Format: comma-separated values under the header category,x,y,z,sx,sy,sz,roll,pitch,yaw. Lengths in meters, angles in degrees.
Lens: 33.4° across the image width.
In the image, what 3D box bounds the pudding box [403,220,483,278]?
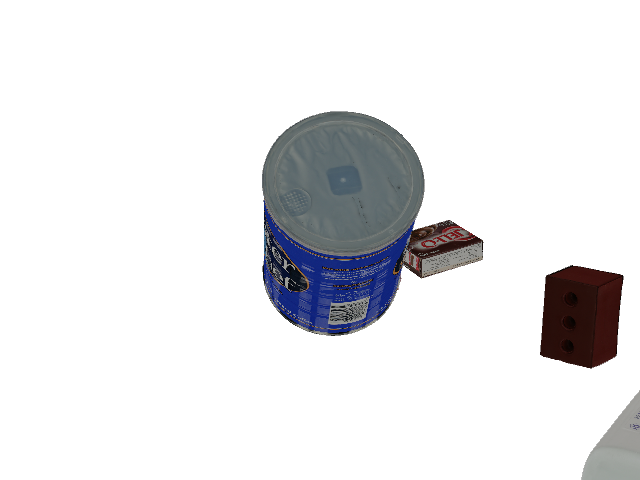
category,x,y,z,sx,sy,sz,roll,pitch,yaw
pudding box,0.173,0.012,1.597,0.113,0.039,0.090,-18,28,-22

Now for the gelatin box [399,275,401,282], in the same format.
category,x,y,z,sx,sy,sz,roll,pitch,yaw
gelatin box,0.057,0.016,1.290,0.073,0.089,0.030,1,29,15

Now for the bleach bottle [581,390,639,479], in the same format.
category,x,y,z,sx,sy,sz,roll,pitch,yaw
bleach bottle,0.246,0.101,0.629,0.103,0.068,0.250,18,29,32

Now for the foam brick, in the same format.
category,x,y,z,sx,sy,sz,roll,pitch,yaw
foam brick,0.232,0.067,0.949,0.053,0.078,0.051,12,19,39

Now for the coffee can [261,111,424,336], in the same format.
category,x,y,z,sx,sy,sz,roll,pitch,yaw
coffee can,0.011,-0.008,0.730,0.103,0.103,0.140,0,-27,-3
